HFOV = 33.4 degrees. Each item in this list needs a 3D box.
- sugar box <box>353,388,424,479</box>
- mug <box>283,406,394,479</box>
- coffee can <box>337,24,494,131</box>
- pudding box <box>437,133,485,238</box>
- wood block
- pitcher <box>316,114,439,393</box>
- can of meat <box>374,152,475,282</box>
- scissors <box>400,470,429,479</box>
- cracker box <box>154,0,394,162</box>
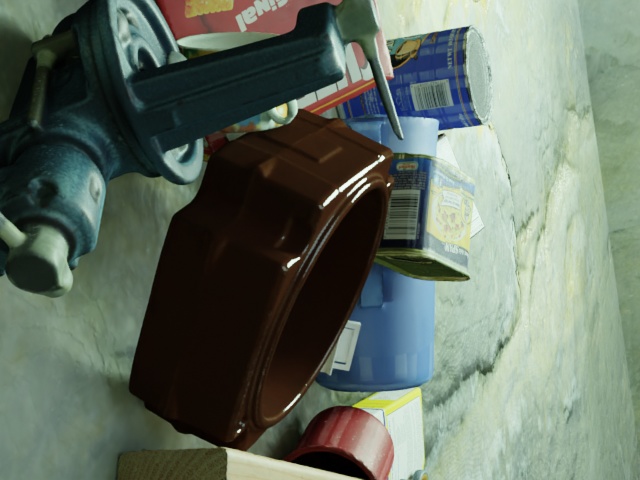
[{"bbox_3d":[0.053,0.203,1.035,0.176,0.048,0.093,-6,94,-64],"label":"sugar box"},{"bbox_3d":[0.013,0.202,0.901,0.081,0.093,0.117,-54,164,-64],"label":"mug"},{"bbox_3d":[0.097,-0.159,1.096,0.102,0.140,0.103,-6,90,-67],"label":"coffee can"},{"bbox_3d":[0.115,-0.041,1.086,0.089,0.039,0.113,-34,105,-48],"label":"pudding box"},{"bbox_3d":[-0.036,0.200,0.721,0.205,0.091,0.090,28,59,-51],"label":"wood block"},{"bbox_3d":[0.043,0.010,0.949,0.148,0.145,0.243,-3,90,-45],"label":"pitcher"},{"bbox_3d":[0.084,-0.017,0.854,0.102,0.058,0.084,23,71,-56],"label":"can of meat"},{"bbox_3d":[0.086,0.316,1.065,0.096,0.016,0.202,-44,140,-57],"label":"scissors"},{"bbox_3d":[-0.051,-0.183,0.740,0.164,0.072,0.213,-29,118,-23],"label":"cracker box"}]
